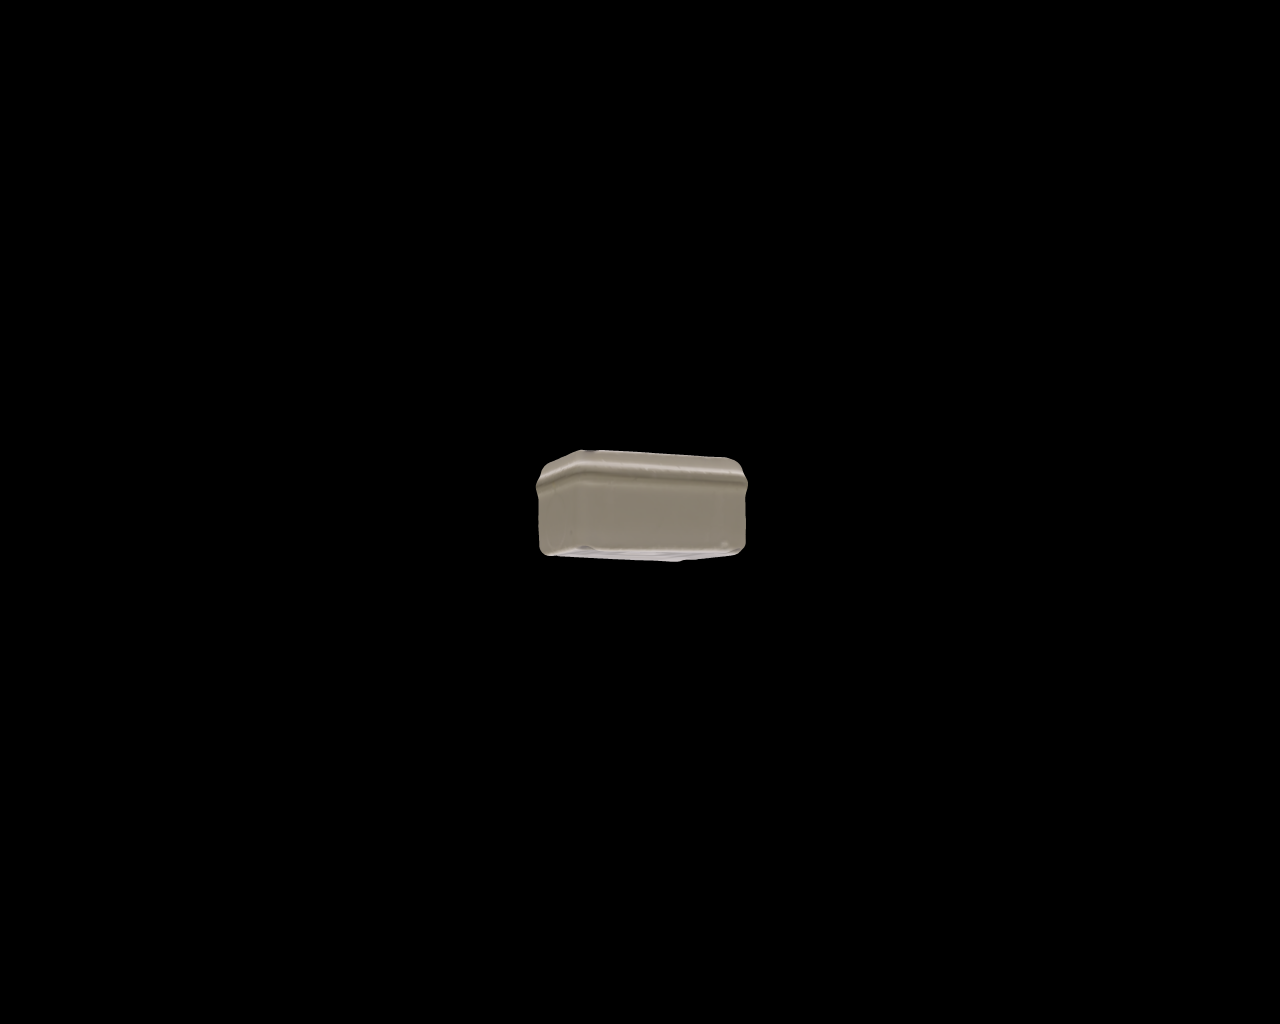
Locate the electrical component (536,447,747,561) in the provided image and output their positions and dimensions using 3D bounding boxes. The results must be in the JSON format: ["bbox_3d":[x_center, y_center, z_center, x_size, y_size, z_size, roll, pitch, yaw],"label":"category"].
[{"bbox_3d":[0.001,-0.003,0.650,0.113,0.057,0.078,3,-7,-26],"label":"electrical component"}]
